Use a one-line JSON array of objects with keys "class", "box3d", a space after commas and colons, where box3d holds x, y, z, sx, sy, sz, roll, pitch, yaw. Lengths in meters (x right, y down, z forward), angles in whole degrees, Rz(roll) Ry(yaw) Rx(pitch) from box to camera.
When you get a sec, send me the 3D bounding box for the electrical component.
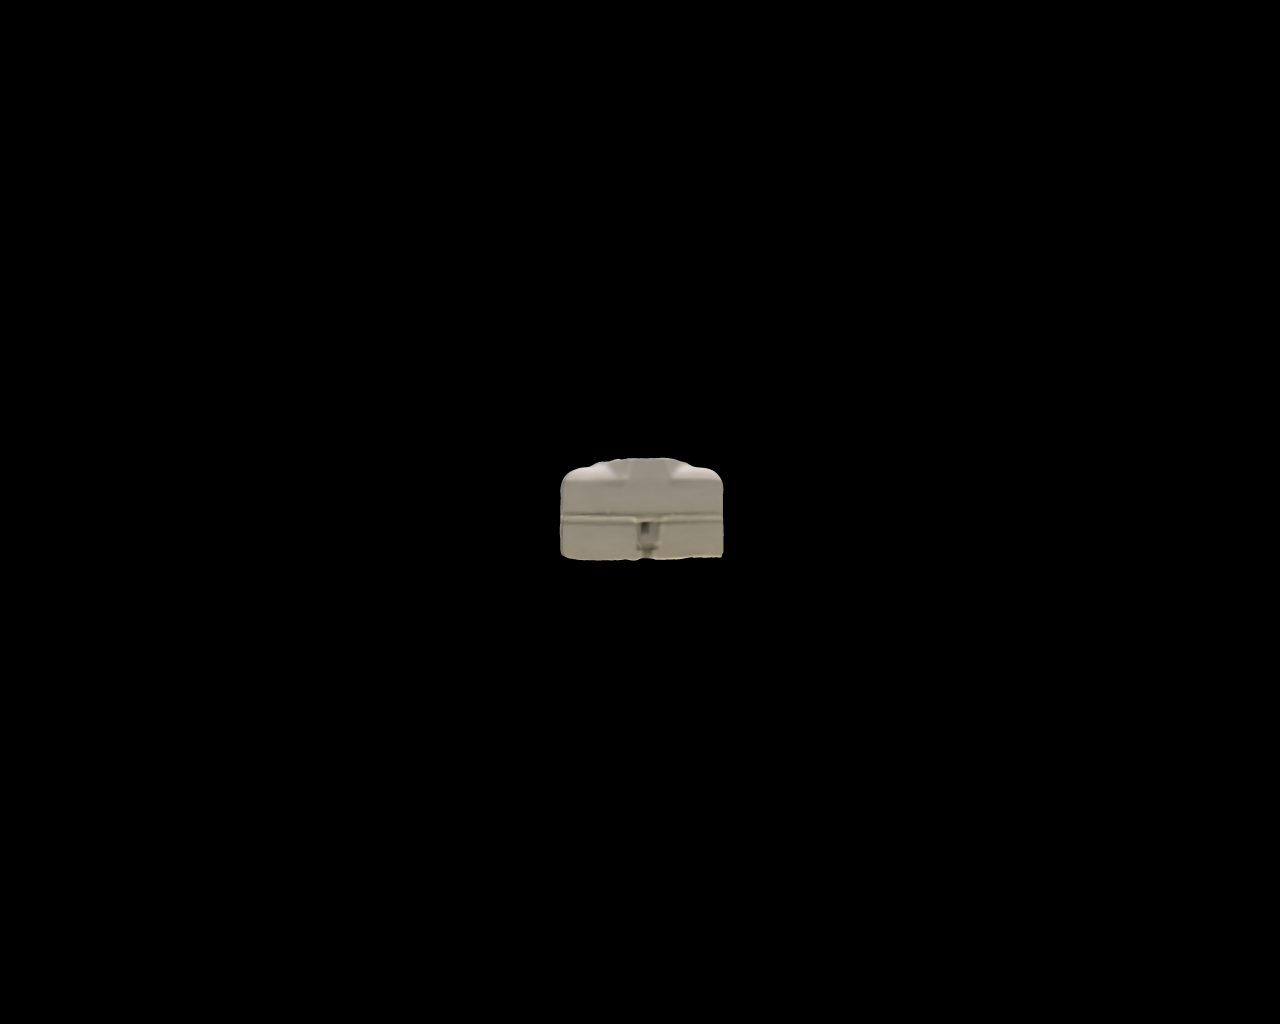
[{"class": "electrical component", "box3d": [0.001, -0.003, 0.650, 0.095, 0.059, 0.053, 0, 0, -9]}]
